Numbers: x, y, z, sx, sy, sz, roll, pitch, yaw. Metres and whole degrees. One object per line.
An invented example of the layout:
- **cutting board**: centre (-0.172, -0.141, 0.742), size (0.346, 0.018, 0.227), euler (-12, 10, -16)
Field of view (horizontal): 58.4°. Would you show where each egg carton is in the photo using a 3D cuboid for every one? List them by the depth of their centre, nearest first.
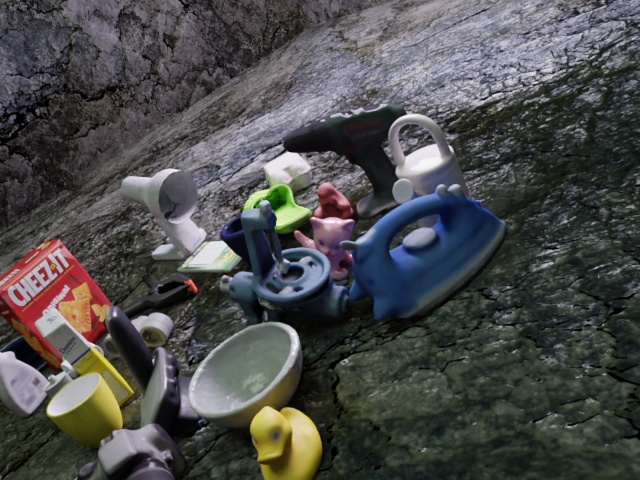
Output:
- **egg carton**: centre (-0.080, -0.162, 1.405), size (0.107, 0.069, 0.150), euler (-30, 26, -4)

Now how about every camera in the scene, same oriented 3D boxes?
- **camera**: centre (-0.231, 0.303, 0.687), size (0.143, 0.101, 0.136), euler (-38, 28, -18)

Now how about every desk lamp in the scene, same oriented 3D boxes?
- **desk lamp**: centre (-0.359, -0.061, 1.333), size (0.202, 0.214, 0.118), euler (-4, 35, 40)

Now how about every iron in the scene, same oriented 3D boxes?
- **iron**: centre (0.149, -0.003, 0.818), size (0.258, 0.142, 0.118), euler (-35, 27, -12)

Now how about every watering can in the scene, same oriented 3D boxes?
- **watering can**: centre (0.173, -0.111, 0.926), size (0.100, 0.194, 0.173), euler (-18, 28, 21)

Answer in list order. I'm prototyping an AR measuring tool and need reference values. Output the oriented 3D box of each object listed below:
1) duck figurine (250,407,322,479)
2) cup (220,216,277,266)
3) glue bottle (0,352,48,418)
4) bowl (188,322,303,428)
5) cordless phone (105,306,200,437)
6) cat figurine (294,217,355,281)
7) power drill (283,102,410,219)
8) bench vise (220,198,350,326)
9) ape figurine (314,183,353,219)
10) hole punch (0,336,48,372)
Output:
- **duck figurine**: centre (-0.047, 0.228, 0.659), size (0.077, 0.086, 0.104), euler (-20, 28, 17)
- **cup**: centre (-0.125, 0.000, 1.131), size (0.117, 0.095, 0.091), euler (-19, 28, 19)
- **glue bottle**: centre (-0.572, 0.242, 1.046), size (0.037, 0.173, 0.078), euler (-12, 31, 30)
- **bowl**: centre (-0.088, 0.193, 0.773), size (0.167, 0.075, 0.167), euler (-22, 27, 12)
- **cordless phone**: centre (-0.257, 0.191, 0.817), size (0.094, 0.185, 0.147), euler (-32, 27, -7)
- **cat figurine**: centre (0.009, 0.003, 0.969), size (0.127, 0.118, 0.067), euler (0, 38, 44)
- **power drill**: centre (0.073, -0.150, 1.078), size (0.229, 0.209, 0.075), euler (-26, 27, 6)
- **bench vise**: centre (-0.083, 0.049, 0.862), size (0.207, 0.220, 0.121), euler (-19, 28, 18)
- **ape figurine**: centre (0.023, -0.069, 1.113), size (0.077, 0.092, 0.076), euler (-3, 36, 41)
- **hole punch**: centre (-0.632, 0.242, 1.197), size (0.109, 0.091, 0.100), euler (-41, 29, -23)
